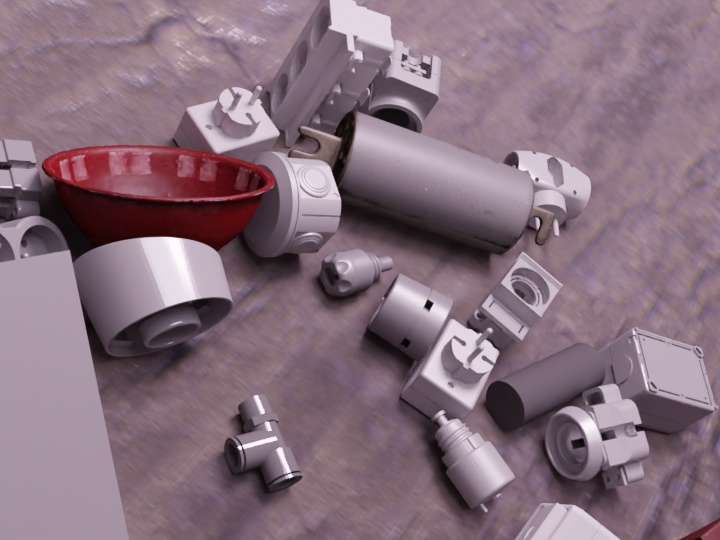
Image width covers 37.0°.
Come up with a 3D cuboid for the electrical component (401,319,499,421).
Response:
[{"bbox_3d":[0.077,0.070,0.816,0.047,0.076,0.065,35,48,-2],"label":"electrical component"}]

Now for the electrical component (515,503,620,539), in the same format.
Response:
[{"bbox_3d":[0.136,0.200,0.749,0.061,0.096,0.061,39,77,1],"label":"electrical component"}]

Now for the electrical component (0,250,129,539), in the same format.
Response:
[{"bbox_3d":[-0.206,0.091,0.608,0.105,0.060,0.186,-13,94,-35],"label":"electrical component"}]

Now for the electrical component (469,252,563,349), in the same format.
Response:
[{"bbox_3d":[0.125,0.028,0.882,0.042,0.063,0.081,40,47,4],"label":"electrical component"}]

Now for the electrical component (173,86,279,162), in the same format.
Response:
[{"bbox_3d":[-0.100,-0.118,0.855,0.066,0.076,0.047,-23,71,-38],"label":"electrical component"}]

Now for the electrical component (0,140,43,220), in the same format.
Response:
[{"bbox_3d":[-0.258,-0.064,0.750,0.055,0.048,0.066,0,57,-38],"label":"electrical component"}]

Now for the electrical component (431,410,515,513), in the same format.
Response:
[{"bbox_3d":[0.080,0.138,0.793,0.040,0.040,0.078,-24,71,-39],"label":"electrical component"}]

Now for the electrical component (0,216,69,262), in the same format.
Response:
[{"bbox_3d":[-0.261,0.000,0.687,0.138,0.074,0.052,-11,91,-60],"label":"electrical component"}]

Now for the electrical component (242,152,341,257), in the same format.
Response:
[{"bbox_3d":[-0.056,-0.050,0.829,0.051,0.080,0.080,0,57,-36],"label":"electrical component"}]

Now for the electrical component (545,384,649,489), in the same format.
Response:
[{"bbox_3d":[0.183,0.133,0.842,0.057,0.058,0.078,-6,75,-30],"label":"electrical component"}]

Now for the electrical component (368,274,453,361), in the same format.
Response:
[{"bbox_3d":[0.038,0.035,0.836,0.047,0.055,0.055,30,48,-1],"label":"electrical component"}]

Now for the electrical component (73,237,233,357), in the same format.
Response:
[{"bbox_3d":[-0.138,0.016,0.725,0.099,0.099,0.064,-12,71,-35],"label":"electrical component"}]

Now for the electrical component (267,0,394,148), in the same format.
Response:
[{"bbox_3d":[-0.025,-0.167,0.901,0.063,0.121,0.078,13,52,-24],"label":"electrical component"}]

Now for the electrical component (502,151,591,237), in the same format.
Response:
[{"bbox_3d":[0.169,-0.064,0.986,0.077,0.043,0.079,16,51,-18],"label":"electrical component"}]

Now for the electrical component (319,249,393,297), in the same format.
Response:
[{"bbox_3d":[0.000,0.000,0.853,0.061,0.035,0.035,-13,65,-38],"label":"electrical component"}]

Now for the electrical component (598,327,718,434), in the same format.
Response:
[{"bbox_3d":[0.250,0.097,0.908,0.096,0.061,0.061,17,50,-28],"label":"electrical component"}]

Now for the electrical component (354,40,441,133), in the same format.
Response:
[{"bbox_3d":[0.029,-0.143,0.935,0.050,0.089,0.055,19,50,-15],"label":"electrical component"}]
